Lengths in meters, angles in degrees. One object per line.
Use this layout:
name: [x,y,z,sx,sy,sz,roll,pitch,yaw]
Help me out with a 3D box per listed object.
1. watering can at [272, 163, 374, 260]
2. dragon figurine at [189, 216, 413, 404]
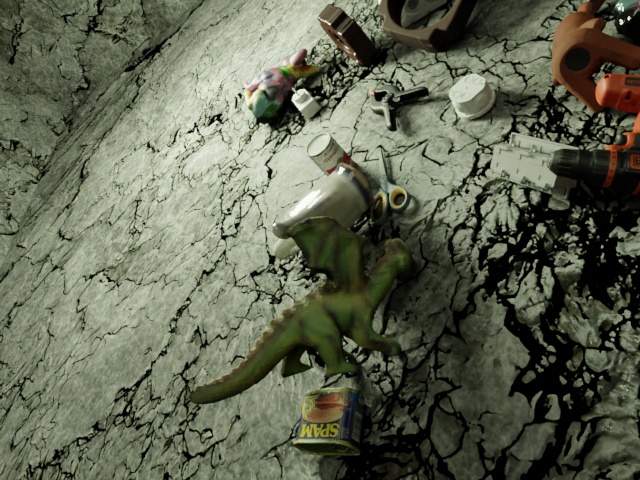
watering can: [0.003,-0.047,0.932,0.225,0.104,0.345,-43,-4,-6]
dragon figurine: [-0.006,0.086,0.787,0.122,0.412,0.242,-4,93,59]
